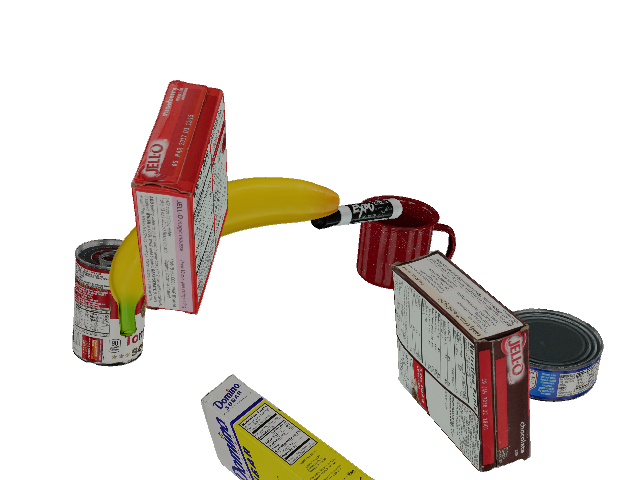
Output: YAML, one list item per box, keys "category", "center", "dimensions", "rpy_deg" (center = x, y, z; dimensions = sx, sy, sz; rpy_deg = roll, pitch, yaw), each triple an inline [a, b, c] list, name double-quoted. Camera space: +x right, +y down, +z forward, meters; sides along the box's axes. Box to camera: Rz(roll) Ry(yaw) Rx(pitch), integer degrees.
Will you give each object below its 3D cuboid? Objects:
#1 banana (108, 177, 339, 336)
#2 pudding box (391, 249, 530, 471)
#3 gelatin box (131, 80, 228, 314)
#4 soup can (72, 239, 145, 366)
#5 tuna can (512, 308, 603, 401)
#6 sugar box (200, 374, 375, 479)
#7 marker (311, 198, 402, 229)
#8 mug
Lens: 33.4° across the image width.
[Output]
- category: "banana"
  center: [-0.078, -0.005, 0.764]
  dimensions: [0.197, 0.069, 0.037]
  rpy_deg: [-32, -7, -26]
- category: "pudding box"
  center: [0.083, 0.069, 0.639]
  dimensions: [0.039, 0.090, 0.114]
  rpy_deg: [-14, 27, -19]
- category: "gelatin box"
  center: [-0.067, -0.020, 0.517]
  dimensions: [0.030, 0.073, 0.089]
  rpy_deg: [7, -42, 4]
- category: "soup can"
  center: [-0.198, 0.058, 1.000]
  dimensions: [0.068, 0.102, 0.068]
  rpy_deg: [6, 21, -3]
- category: "tuna can"
  center: [0.179, 0.090, 0.848]
  dimensions: [0.086, 0.034, 0.086]
  rpy_deg: [1, 28, -1]
- category: "sugar box"
  center: [-0.024, 0.194, 0.898]
  dimensions: [0.176, 0.093, 0.048]
  rpy_deg: [27, 52, 36]
- category: "marker"
  center: [0.032, -0.024, 0.954]
  dimensions: [0.020, 0.020, 0.120]
  rpy_deg: [0, 6, 39]
- category: "mug"
  center: [0.097, 0.004, 1.227]
  dimensions: [0.117, 0.081, 0.093]
  rpy_deg: [3, 25, -5]
